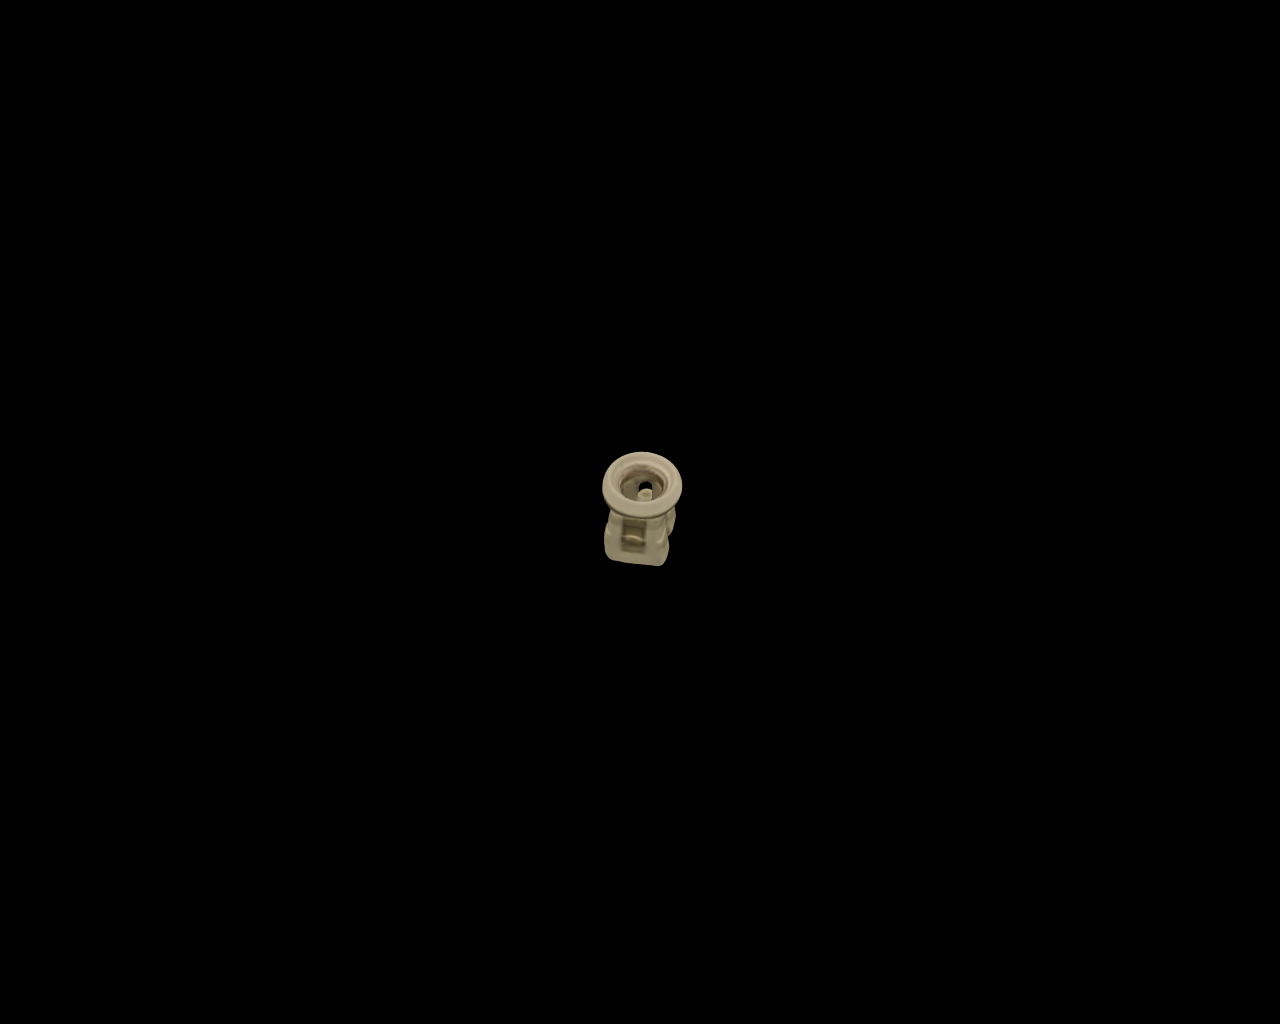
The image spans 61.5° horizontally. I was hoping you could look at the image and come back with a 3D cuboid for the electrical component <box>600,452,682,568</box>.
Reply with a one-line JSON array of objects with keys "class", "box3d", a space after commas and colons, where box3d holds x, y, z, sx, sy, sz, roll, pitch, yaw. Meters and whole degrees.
[{"class": "electrical component", "box3d": [0.001, -0.003, 0.650, 0.048, 0.066, 0.055, 7, -43, 7]}]
